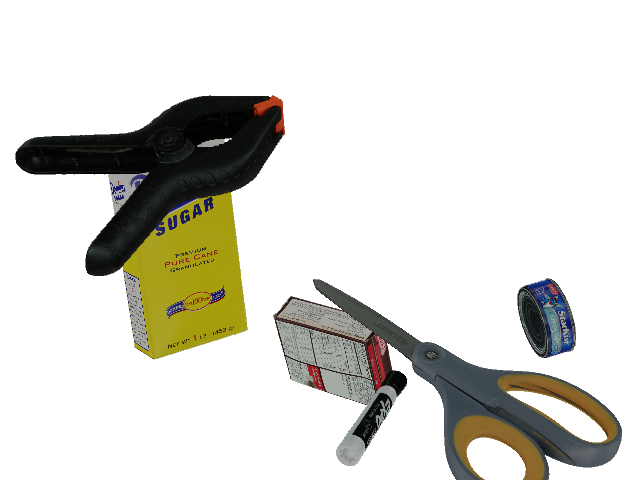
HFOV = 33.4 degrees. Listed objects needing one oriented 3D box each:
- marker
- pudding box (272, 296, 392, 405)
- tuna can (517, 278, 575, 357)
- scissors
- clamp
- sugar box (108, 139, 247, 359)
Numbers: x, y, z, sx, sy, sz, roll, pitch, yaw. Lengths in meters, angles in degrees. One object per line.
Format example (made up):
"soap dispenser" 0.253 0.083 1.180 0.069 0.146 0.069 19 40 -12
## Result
"marker" 0.043 0.138 0.850 0.020 0.020 0.121 0 23 25
"pudding box" 0.014 0.110 1.061 0.114 0.090 0.039 12 41 31
"tuna can" 0.253 0.088 1.201 0.033 0.086 0.086 -15 2 -8
"scissors" 0.055 0.078 0.562 0.202 0.016 0.096 20 42 28
"clamp" -0.105 -0.054 0.679 0.171 0.120 0.039 -32 -29 -28
"sugar box" -0.117 0.000 0.882 0.093 0.176 0.048 -16 21 -30
